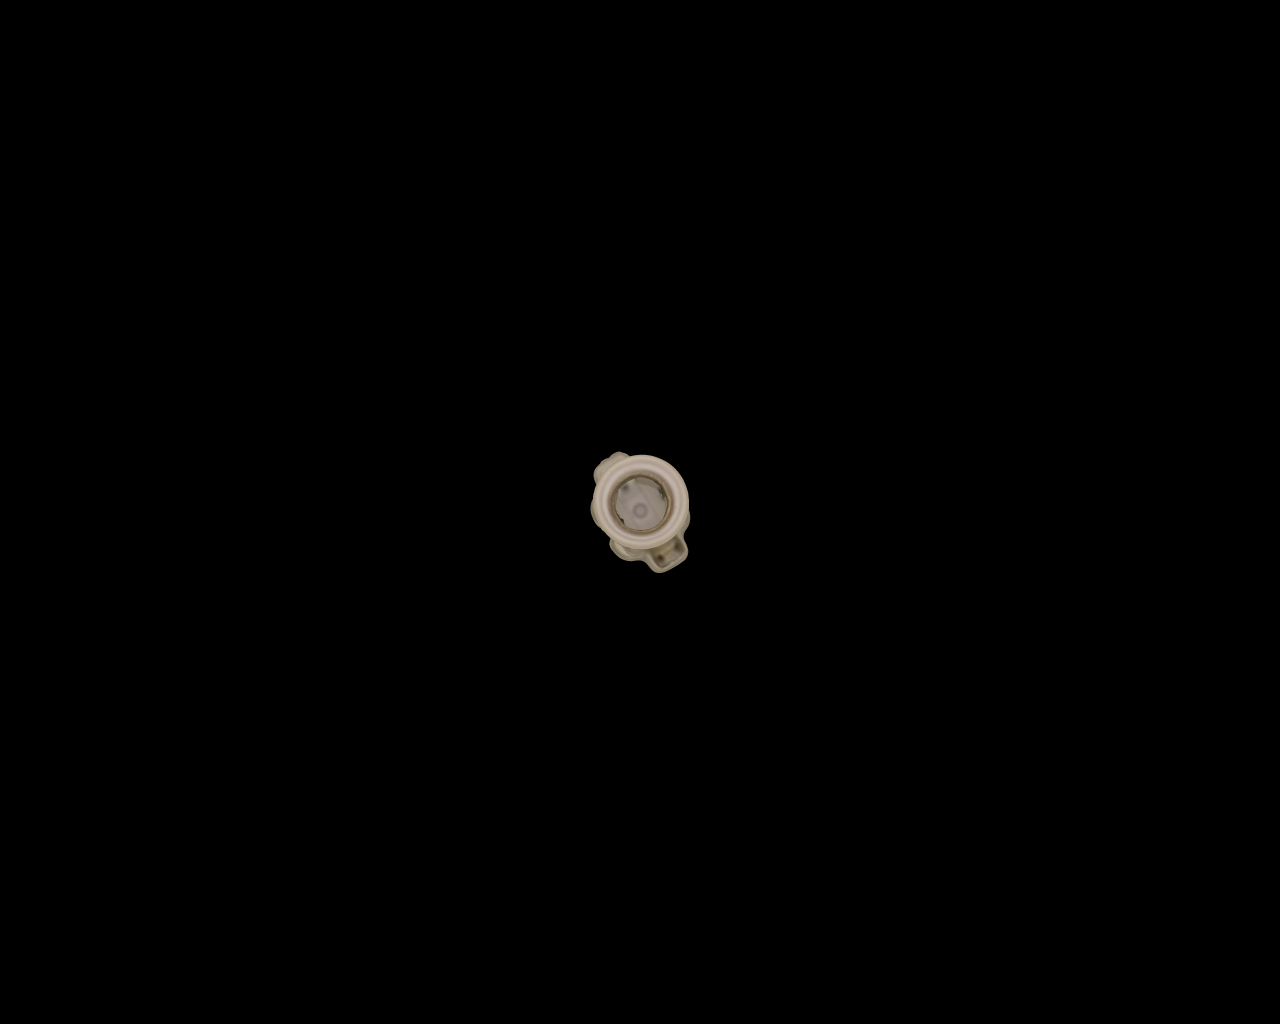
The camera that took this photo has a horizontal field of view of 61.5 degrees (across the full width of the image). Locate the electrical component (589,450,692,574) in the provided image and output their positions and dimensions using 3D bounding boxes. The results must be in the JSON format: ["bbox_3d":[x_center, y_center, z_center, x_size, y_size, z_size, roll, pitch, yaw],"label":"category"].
[{"bbox_3d":[0.001,-0.003,0.650,0.058,0.078,0.057,-31,-7,-5],"label":"electrical component"}]
